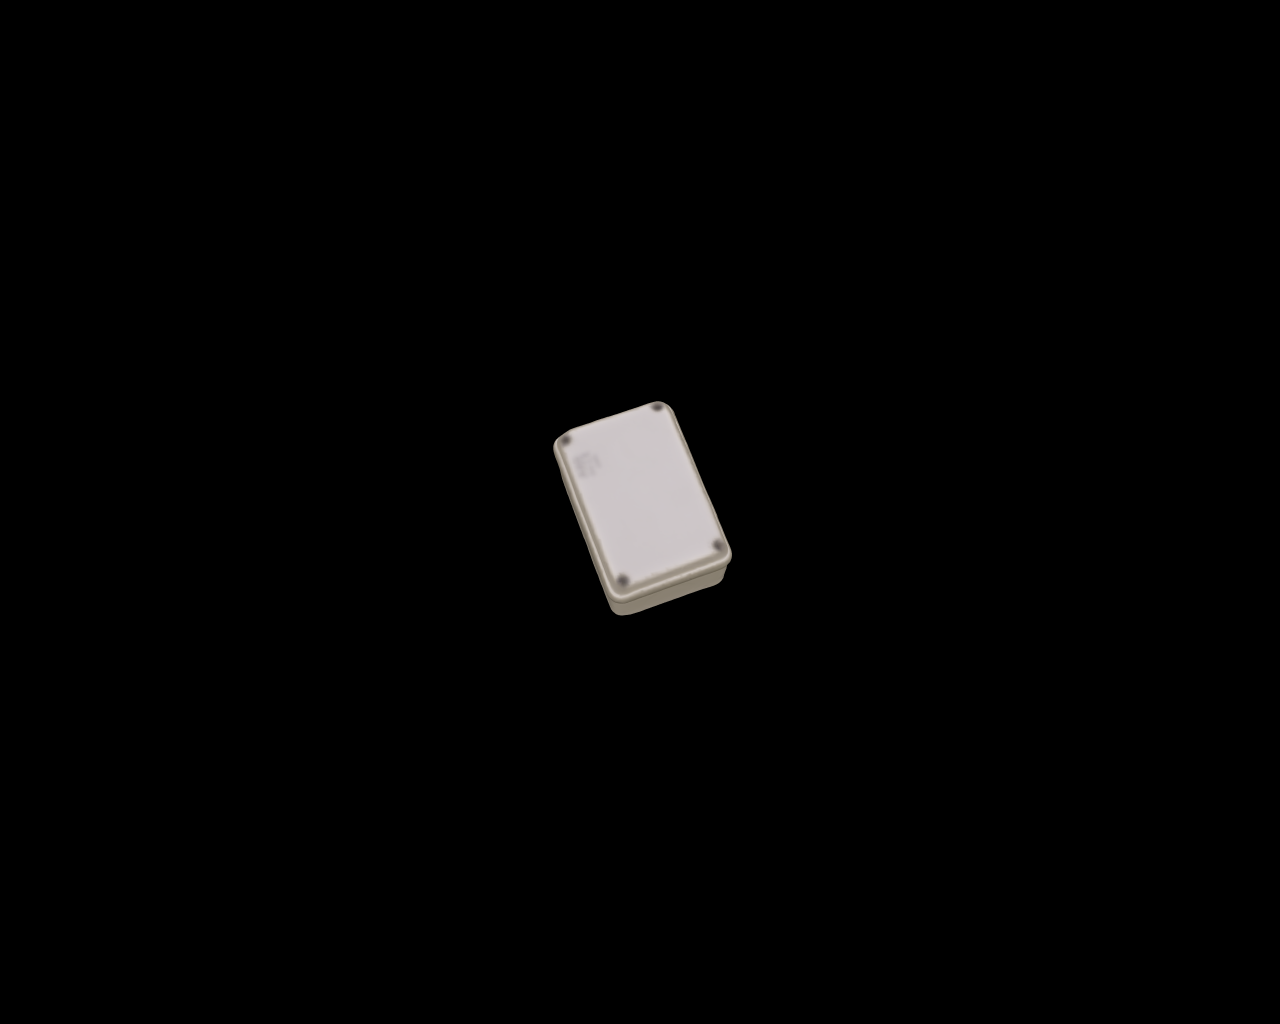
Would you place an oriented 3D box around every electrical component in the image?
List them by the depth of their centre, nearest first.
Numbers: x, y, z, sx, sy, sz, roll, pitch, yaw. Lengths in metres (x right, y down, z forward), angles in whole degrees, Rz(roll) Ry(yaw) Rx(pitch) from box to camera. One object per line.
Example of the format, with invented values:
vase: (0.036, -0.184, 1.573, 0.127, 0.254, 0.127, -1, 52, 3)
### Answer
electrical component: (0.001, -0.003, 0.650, 0.078, 0.113, 0.057, -19, -19, -7)
